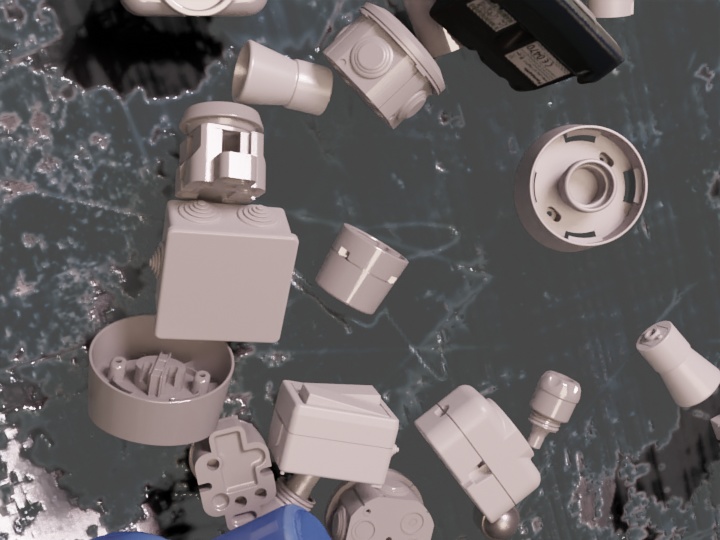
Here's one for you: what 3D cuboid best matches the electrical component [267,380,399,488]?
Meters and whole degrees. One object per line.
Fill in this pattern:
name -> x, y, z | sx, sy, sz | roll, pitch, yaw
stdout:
electrical component -> -0.014, 0.119, 0.802 | 0.096, 0.062, 0.061 | 11, 99, -17

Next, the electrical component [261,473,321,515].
electrical component -> -0.055, 0.176, 0.815 | 0.043, 0.043, 0.062 | 36, 90, -19

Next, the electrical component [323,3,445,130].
electrical component -> 0.017, -0.141, 0.745 | 0.051, 0.080, 0.080 | -43, 109, 3

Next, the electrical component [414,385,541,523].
electrical component -> 0.095, 0.140, 0.840 | 0.059, 0.054, 0.095 | -38, 108, -4

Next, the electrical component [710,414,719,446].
electrical component -> 0.331, 0.145, 0.901 | 0.048, 0.055, 0.066 | -26, 107, -8

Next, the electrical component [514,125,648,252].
electrical component -> 0.169, -0.062, 0.822 | 0.099, 0.064, 0.099 | 0, 92, -5

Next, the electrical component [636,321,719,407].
electrical component -> 0.256, 0.074, 0.874 | 0.044, 0.044, 0.065 | -43, 104, -2

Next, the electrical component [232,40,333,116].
electrical component -> -0.052, -0.131, 0.750 | 0.065, 0.044, 0.044 | 10, 99, -21

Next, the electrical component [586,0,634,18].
electrical component -> 0.185, -0.212, 0.794 | 0.040, 0.040, 0.046 | -9, 110, -13

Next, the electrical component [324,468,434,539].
electrical component -> 0.016, 0.198, 0.833 | 0.080, 0.051, 0.080 | -3, 103, -14

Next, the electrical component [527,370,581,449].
electrical component -> 0.151, 0.113, 0.858 | 0.035, 0.035, 0.061 | 21, 99, -18

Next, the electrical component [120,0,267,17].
electrical component -> -0.110, -0.195, 0.710 | 0.095, 0.059, 0.053 | -3, 103, -14

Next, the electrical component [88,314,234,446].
electrical component -> -0.139, 0.077, 0.745 | 0.099, 0.099, 0.064 | 7, 107, -16

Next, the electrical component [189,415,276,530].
electrical component -> -0.095, 0.142, 0.789 | 0.058, 0.057, 0.078 | -13, 105, -12

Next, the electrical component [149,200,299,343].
electrical component -> -0.096, 0.000, 0.750 | 0.100, 0.048, 0.099 | 3, 122, -17

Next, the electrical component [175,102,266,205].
electrical component -> -0.095, -0.079, 0.734 | 0.058, 0.078, 0.057 | 6, 76, -26

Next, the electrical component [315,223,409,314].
electrical component -> 0.000, 0.000, 0.785 | 0.055, 0.055, 0.047 | 29, 97, -18
